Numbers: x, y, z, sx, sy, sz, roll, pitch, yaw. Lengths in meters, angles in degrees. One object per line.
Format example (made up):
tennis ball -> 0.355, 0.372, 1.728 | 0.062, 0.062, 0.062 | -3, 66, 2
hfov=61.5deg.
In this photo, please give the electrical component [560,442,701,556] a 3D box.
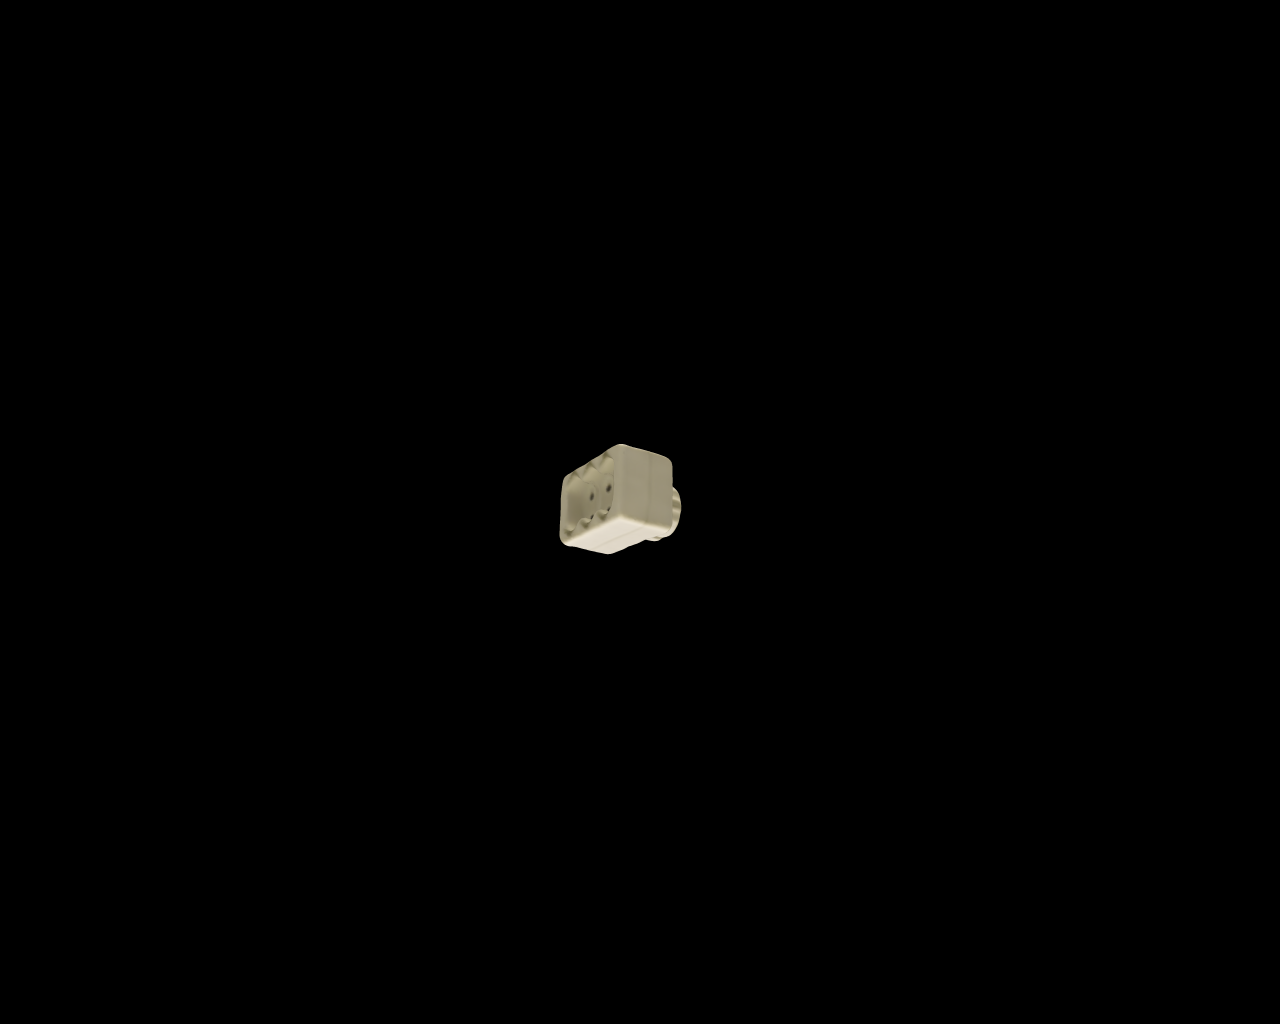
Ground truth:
electrical component -> 0.001, -0.003, 0.650 | 0.077, 0.047, 0.065 | 14, -24, -33
